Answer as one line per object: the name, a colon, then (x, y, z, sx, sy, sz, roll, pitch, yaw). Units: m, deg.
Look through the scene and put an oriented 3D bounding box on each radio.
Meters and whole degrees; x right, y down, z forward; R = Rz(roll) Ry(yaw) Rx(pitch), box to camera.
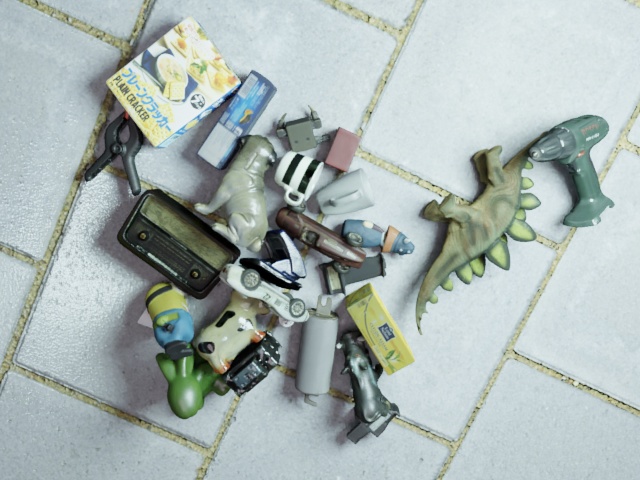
radio: (-0.292, 0.009, 1.111, 0.229, 0.073, 0.131, 38, 97, -4)

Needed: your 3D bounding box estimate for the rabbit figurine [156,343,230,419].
rabbit figurine: (-0.263, 0.289, 1.105, 0.121, 0.170, 0.159, -22, 99, 3)

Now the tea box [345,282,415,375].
tea box: (0.124, 0.183, 1.122, 0.068, 0.098, 0.169, -32, 99, 6)

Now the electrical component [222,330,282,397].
electrical component: (-0.140, 0.258, 1.118, 0.115, 0.134, 0.058, -43, 95, 5)

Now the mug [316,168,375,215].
mug: (0.048, -0.085, 1.081, 0.107, 0.109, 0.080, -19, 109, 18)

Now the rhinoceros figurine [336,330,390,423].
rhinoceros figurine: (0.084, 0.285, 1.124, 0.073, 0.112, 0.190, -21, 68, 23)

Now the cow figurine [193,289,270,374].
cow figurine: (-0.176, 0.167, 1.112, 0.195, 0.085, 0.127, -42, 98, -19)

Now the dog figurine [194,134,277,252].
dog figurine: (-0.129, -0.093, 1.048, 0.172, 0.121, 0.190, 41, 103, 13)

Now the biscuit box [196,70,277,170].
biscuit box: (-0.165, -0.238, 1.077, 0.059, 0.063, 0.202, 36, 97, -4)

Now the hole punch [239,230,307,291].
hole punch: (-0.085, 0.041, 1.091, 0.115, 0.142, 0.092, 39, 69, -23)

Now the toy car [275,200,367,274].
toy car: (-0.002, -0.003, 1.088, 0.202, 0.053, 0.089, 31, 119, 11)

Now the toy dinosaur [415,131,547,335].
toy dinosaur: (0.314, -0.023, 1.083, 0.198, 0.105, 0.471, 41, 96, -5)

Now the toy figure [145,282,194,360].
toy figure: (-0.305, 0.158, 1.089, 0.089, 0.180, 0.082, 1, 132, -22)

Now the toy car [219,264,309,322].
toy car: (-0.107, 0.107, 1.063, 0.201, 0.074, 0.056, 35, 80, -25)

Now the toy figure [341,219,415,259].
toy figure: (0.122, -0.006, 1.111, 0.154, 0.064, 0.058, 13, 72, -3)

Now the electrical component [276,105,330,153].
electrical component: (-0.038, -0.223, 1.090, 0.102, 0.045, 0.078, -19, 127, 6)

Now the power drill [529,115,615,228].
power drill: (0.491, -0.130, 1.042, 0.232, 0.086, 0.207, -34, 106, -31)

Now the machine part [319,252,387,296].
machine part: (0.073, 0.068, 1.136, 0.139, 0.039, 0.084, -16, 90, 5)

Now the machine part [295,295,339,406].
machine part: (-0.008, 0.235, 1.142, 0.079, 0.079, 0.243, 8, 100, -1)

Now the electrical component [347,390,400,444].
electrical component: (0.111, 0.391, 1.179, 0.075, 0.048, 0.119, 41, 97, -5)
